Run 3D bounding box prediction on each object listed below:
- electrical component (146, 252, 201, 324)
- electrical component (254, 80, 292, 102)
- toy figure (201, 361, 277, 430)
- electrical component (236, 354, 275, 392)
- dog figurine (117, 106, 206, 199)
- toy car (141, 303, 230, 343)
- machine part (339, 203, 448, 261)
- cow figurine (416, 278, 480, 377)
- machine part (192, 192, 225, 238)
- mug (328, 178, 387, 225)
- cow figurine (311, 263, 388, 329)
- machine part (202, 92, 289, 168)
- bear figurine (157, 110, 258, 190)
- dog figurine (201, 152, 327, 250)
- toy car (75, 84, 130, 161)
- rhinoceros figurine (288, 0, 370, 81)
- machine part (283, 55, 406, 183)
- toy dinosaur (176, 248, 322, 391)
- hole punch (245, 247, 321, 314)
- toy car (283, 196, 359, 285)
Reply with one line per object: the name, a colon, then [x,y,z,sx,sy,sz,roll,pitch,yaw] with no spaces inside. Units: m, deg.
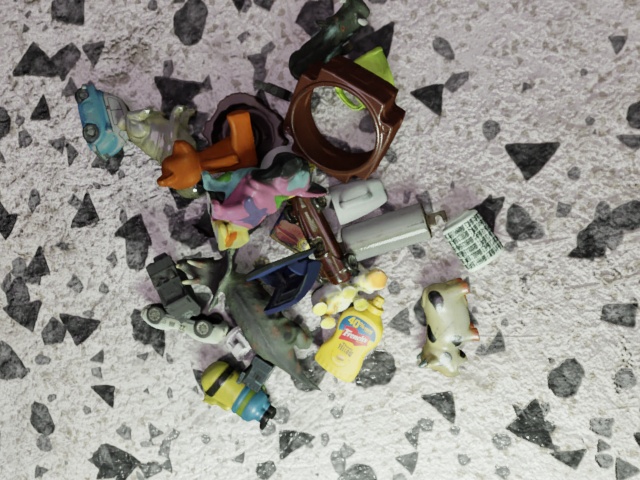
electrical component: [-0.307,0.094,1.122,0.058,0.114,0.134,-27,68,-9]
electrical component: [-0.084,-0.299,1.085,0.094,0.063,0.021,24,102,7]
toy figure: [-0.178,0.335,1.180,0.180,0.082,0.089,29,109,14]
electrical component: [-0.132,0.280,1.147,0.048,0.119,0.074,31,101,7]
dog figurine: [-0.327,-0.176,1.127,0.172,0.121,0.190,-2,98,13]
toy car: [-0.299,0.180,1.192,0.202,0.073,0.056,13,99,10]
machine part: [0.132,-0.015,1.071,0.243,0.079,0.079,-19,93,14]
cow figurine: [0.246,0.180,1.069,0.127,0.085,0.194,-11,98,8]
machine part: [-0.213,-0.062,1.160,0.084,0.039,0.139,44,103,-2]
mug: [0.077,-0.085,1.062,0.107,0.109,0.080,-20,91,1]
cow figurine: [0.058,0.101,1.102,0.167,0.098,0.068,-31,117,7]
machine part: [-0.153,-0.212,1.117,0.180,0.056,0.179,2,99,12]
bear figurine: [-0.222,-0.171,1.034,0.196,0.120,0.131,-9,104,-3]
dog figurine: [-0.101,-0.078,1.008,0.219,0.191,0.108,-13,52,-11]
toy car: [-0.458,-0.258,1.162,0.103,0.109,0.161,-13,83,-9]
rhinoceros figurine: [0.014,-0.385,1.029,0.190,0.112,0.073,-38,86,22]
machine part: [0.041,-0.222,1.012,0.201,0.087,0.201,32,136,5]
toy dinosaur: [-0.122,0.162,1.090,0.131,0.192,0.405,-40,85,17]
hole punch: [-0.061,0.076,1.022,0.142,0.116,0.092,-31,85,47]
toy car: [-0.002,-0.003,1.046,0.089,0.053,0.202,-22,97,37]
